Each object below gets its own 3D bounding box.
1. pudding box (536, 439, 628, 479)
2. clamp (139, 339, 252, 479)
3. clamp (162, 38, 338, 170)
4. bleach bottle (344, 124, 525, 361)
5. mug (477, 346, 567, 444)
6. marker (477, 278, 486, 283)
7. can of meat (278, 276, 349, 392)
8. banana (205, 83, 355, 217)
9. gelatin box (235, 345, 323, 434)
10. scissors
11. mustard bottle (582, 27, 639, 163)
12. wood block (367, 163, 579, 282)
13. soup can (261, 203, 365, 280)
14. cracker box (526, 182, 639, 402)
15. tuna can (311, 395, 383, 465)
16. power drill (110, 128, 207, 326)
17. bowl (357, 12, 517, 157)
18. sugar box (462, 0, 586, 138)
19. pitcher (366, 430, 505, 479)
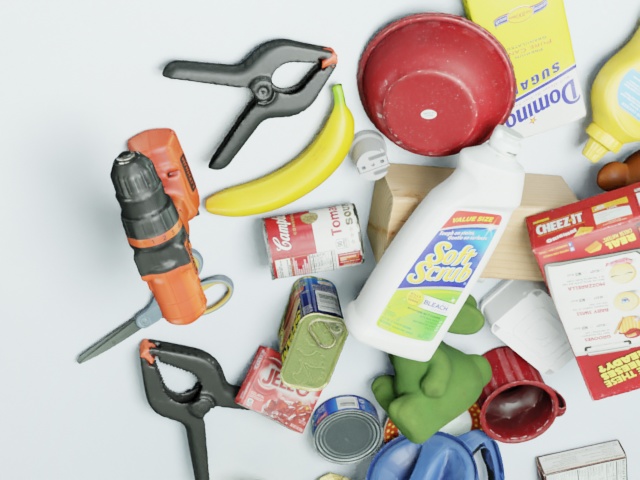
[{"bbox_3d":[0.341,0.313,1.382,0.113,0.039,0.090,-13,120,-2],"label":"pudding box"},{"bbox_3d":[-0.128,0.184,1.250,0.164,0.036,0.210,-34,116,3],"label":"clamp"},{"bbox_3d":[-0.060,-0.141,1.067,0.171,0.039,0.120,-15,121,1],"label":"clamp"},{"bbox_3d":[0.121,-0.002,1.053,0.102,0.068,0.251,19,114,-17],"label":"bleach bottle"},{"bbox_3d":[0.237,0.182,1.267,0.117,0.081,0.093,10,118,-13],"label":"mug"},{"bbox_3d":[0.131,0.024,1.198,0.121,0.020,0.020,17,117,-16],"label":"marker"},{"bbox_3d":[-0.010,0.102,1.189,0.057,0.084,0.102,13,118,-14],"label":"can of meat"},{"bbox_3d":[-0.030,-0.077,1.114,0.198,0.037,0.069,-41,98,14],"label":"banana"},{"bbox_3d":[-0.045,0.173,1.238,0.089,0.030,0.073,31,77,-23],"label":"gelatin box"},{"bbox_3d":[-0.196,0.070,1.188,0.202,0.016,0.096,-19,119,4],"label":"scissors"},{"bbox_3d":[0.333,-0.159,1.083,0.096,0.058,0.192,29,106,-26],"label":"mustard bottle"},{"bbox_3d":[0.163,-0.018,1.137,0.206,0.091,0.090,3,119,-9],"label":"wood block"},{"bbox_3d":[-0.007,0.001,1.140,0.102,0.068,0.068,-10,121,-2],"label":"soup can"},{"bbox_3d":[0.322,0.049,1.090,0.164,0.072,0.213,-19,121,16],"label":"cracker box"},{"bbox_3d":[0.032,0.230,1.298,0.086,0.034,0.086,-3,121,-5],"label":"tuna can"},{"bbox_3d":[-0.157,-0.035,1.032,0.057,0.187,0.184,-13,122,2],"label":"power drill"},{"bbox_3d":[0.111,-0.139,1.053,0.162,0.055,0.162,8,128,10],"label":"bowl"},{"bbox_3d":[0.204,-0.190,1.068,0.093,0.048,0.176,-19,119,4],"label":"sugar box"},{"bbox_3d":[0.159,0.347,1.319,0.149,0.145,0.242,-7,135,17],"label":"pitcher"}]
